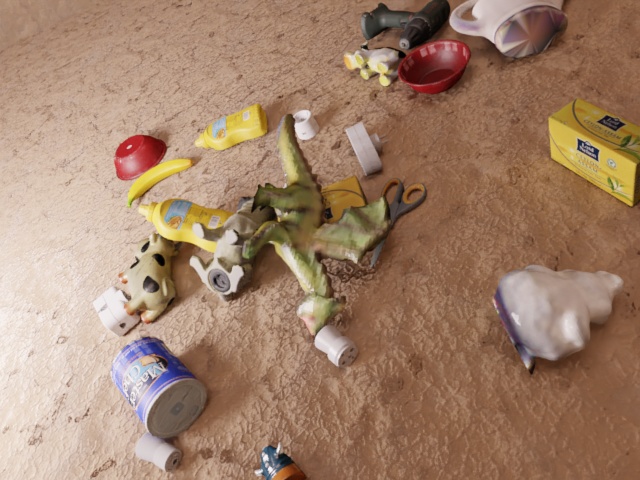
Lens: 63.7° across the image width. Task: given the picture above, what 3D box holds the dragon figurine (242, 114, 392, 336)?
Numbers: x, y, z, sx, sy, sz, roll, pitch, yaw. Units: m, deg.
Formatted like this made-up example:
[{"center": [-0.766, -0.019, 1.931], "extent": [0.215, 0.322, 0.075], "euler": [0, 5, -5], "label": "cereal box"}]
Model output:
[{"center": [0.003, -0.045, 0.894], "extent": [0.243, 0.120, 0.418], "euler": [9, 67, 6], "label": "dragon figurine"}]

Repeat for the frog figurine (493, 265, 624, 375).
[{"center": [0.319, 0.083, 0.678], "extent": [0.158, 0.121, 0.140], "euler": [-29, 24, 18], "label": "frog figurine"}]

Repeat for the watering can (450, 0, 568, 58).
[{"center": [0.468, -0.508, 1.132], "extent": [0.347, 0.101, 0.230], "euler": [-15, 47, 3], "label": "watering can"}]
